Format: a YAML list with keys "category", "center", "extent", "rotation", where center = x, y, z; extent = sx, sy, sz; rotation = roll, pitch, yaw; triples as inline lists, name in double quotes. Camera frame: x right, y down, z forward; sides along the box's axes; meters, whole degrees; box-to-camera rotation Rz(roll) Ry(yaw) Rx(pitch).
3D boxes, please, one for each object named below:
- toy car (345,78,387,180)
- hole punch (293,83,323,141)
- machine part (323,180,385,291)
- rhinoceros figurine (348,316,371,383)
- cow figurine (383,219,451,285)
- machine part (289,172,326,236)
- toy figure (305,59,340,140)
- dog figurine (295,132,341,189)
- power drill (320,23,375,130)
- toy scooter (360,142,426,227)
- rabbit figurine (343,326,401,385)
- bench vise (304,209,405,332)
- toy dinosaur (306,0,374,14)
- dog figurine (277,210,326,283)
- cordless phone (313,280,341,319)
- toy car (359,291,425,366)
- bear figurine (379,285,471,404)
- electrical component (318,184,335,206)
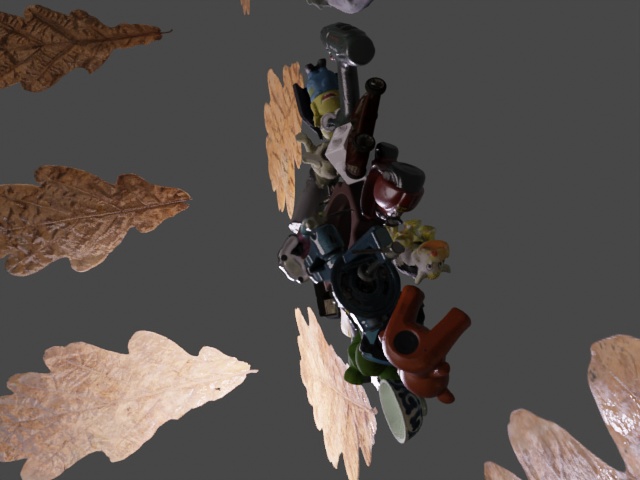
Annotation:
- category: "toy car"
  center: [0.077, -0.201, 0.953]
  extent: [0.089, 0.053, 0.202]
  rotation: [98, -176, -61]
- category: "hole punch"
  center: [0.001, -0.337, 1.331]
  extent: [0.115, 0.092, 0.142]
  rotation: [34, -144, -64]
- category: "machine part"
  center: [0.069, -0.005, 1.089]
  extent: [0.202, 0.087, 0.200]
  rotation: [-105, 28, -46]
- category: "rhinoceros figurine"
  center: [0.102, 0.251, 1.290]
  extent: [0.112, 0.073, 0.190]
  rotation: [-168, 69, -77]
- category: "cow figurine"
  center: [0.156, 0.028, 0.850]
  extent: [0.167, 0.068, 0.098]
  rotation: [-125, 22, -73]
- category: "machine part"
  center: [-0.023, -0.099, 1.438]
  extent: [0.079, 0.079, 0.243]
  rotation: [108, 180, -67]
- category: "toy figure"
  center: [0.021, -0.312, 1.209]
  extent: [0.089, 0.082, 0.180]
  rotation: [8, -120, -65]
- category: "dog figurine"
  center: [0.028, -0.168, 1.310]
  extent: [0.190, 0.121, 0.172]
  rotation: [71, -178, -51]
- category: "power drill"
  center: [0.051, -0.330, 1.089]
  extent: [0.232, 0.086, 0.207]
  rotation: [-132, 42, -66]
- category: "toy scooter"
  center: [0.113, -0.077, 0.905]
  extent: [0.184, 0.075, 0.135]
  rotation: [-109, 34, -61]
- category: "rabbit figurine"
  center: [0.117, 0.227, 1.100]
  extent: [0.170, 0.121, 0.159]
  rotation: [60, -140, -80]
- category: "bench vise"
  center: [0.061, 0.032, 0.863]
  extent: [0.223, 0.129, 0.240]
  rotation: [70, 156, 15]
- category: "toy dinosaur"
  center: [0.041, -0.465, 0.925]
  extent: [0.192, 0.131, 0.405]
  rotation: [75, 172, -47]
- category: "dog figurine"
  center: [-0.003, -0.004, 1.313]
  extent: [0.108, 0.191, 0.219]
  rotation: [40, -160, 1]
- category: "cordless phone"
  center: [0.033, 0.158, 1.603]
  extent: [0.184, 0.089, 0.146]
  rotation: [26, -126, -90]
- category: "toy car"
  center: [0.133, 0.148, 0.992]
  extent: [0.103, 0.109, 0.161]
  rotation: [-83, 1, -58]
- category: "bear figurine"
  center: [0.172, 0.176, 0.849]
  extent: [0.120, 0.132, 0.195]
  rotation: [27, 167, 36]
- category: "electrical component"
  center: [0.038, -0.110, 1.295]
  extent: [0.102, 0.078, 0.045]
  rotation: [167, 96, -71]
